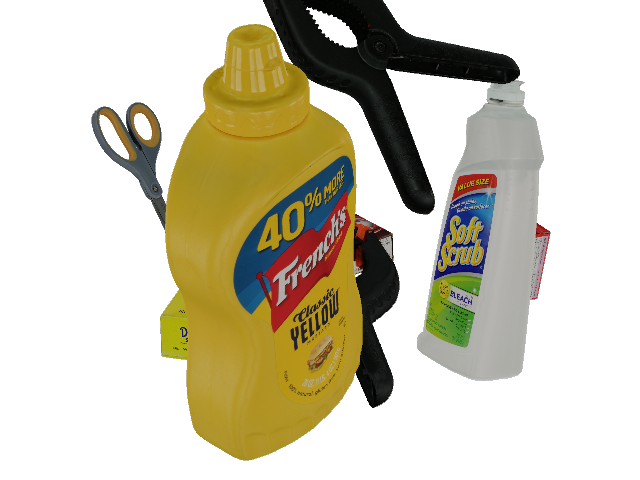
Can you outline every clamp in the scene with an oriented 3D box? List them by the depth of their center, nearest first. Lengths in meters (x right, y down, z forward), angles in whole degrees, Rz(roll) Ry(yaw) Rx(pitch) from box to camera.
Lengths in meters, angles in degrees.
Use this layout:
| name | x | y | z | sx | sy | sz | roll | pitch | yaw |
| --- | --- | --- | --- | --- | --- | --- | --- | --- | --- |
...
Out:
| name | x | y | z | sx | sy | sz | roll | pitch | yaw |
| --- | --- | --- | --- | --- | --- | --- | --- | --- | --- |
| clamp | 0.014 | 0.047 | 0.701 | 0.120 | 0.039 | 0.171 | 20 | 41 | 19 |
| clamp | 0.038 | -0.126 | 0.791 | 0.210 | 0.164 | 0.036 | 32 | -30 | -8 |

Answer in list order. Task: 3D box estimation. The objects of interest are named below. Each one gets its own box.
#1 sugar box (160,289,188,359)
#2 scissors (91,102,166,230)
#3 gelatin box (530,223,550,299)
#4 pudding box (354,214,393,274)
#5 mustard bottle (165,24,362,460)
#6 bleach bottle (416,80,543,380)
| name | x | y | z | sx | sy | sz | roll | pitch | yaw |
| --- | --- | --- | --- | --- | --- | --- | --- | --- | --- |
| sugar box | -0.070 | 0.048 | 0.937 | 0.093 | 0.048 | 0.176 | 6 | 26 | 8 |
| scissors | -0.184 | -0.073 | 1.214 | 0.016 | 0.201 | 0.096 | -21 | 21 | 42 |
| gelatin box | 0.221 | 0.014 | 1.211 | 0.030 | 0.089 | 0.073 | -11 | 32 | -25 |
| pudding box | 0.008 | 0.008 | 1.132 | 0.113 | 0.039 | 0.090 | -21 | 28 | -26 |
| mustard bottle | -0.022 | -0.001 | 0.453 | 0.058 | 0.192 | 0.096 | 25 | 46 | 32 |
| bleach bottle | 0.141 | -0.013 | 0.919 | 0.068 | 0.251 | 0.103 | -3 | 15 | -29 |
